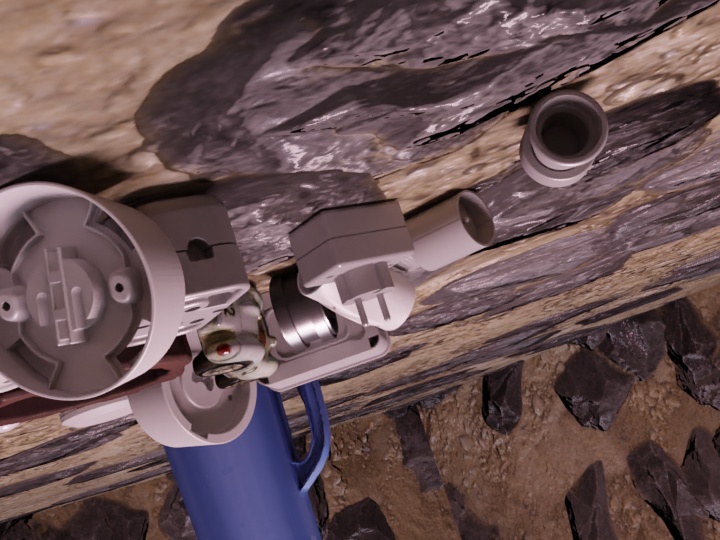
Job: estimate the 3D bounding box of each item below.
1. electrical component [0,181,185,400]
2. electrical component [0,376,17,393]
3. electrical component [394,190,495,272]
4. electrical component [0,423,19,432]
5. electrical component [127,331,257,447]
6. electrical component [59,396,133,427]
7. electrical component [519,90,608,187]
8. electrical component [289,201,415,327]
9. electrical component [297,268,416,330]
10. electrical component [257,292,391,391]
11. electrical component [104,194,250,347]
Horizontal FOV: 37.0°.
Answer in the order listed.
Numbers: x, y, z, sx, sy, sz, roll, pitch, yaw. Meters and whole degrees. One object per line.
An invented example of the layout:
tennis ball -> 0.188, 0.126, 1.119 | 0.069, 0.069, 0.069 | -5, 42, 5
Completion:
electrical component -> -0.133, 0.010, 0.499 | 0.099, 0.099, 0.064 | -21, 176, 14
electrical component -> -0.205, 0.031, 0.572 | 0.054, 0.059, 0.095 | -12, 168, -32
electrical component -> 0.054, -0.023, 0.787 | 0.081, 0.043, 0.043 | -26, 167, 37
electrical component -> -0.296, 0.112, 0.883 | 0.043, 0.043, 0.062 | -14, 170, -23
electrical component -> -0.145, 0.096, 0.896 | 0.060, 0.108, 0.108 | -18, 172, 35
electrical component -> -0.225, 0.103, 0.936 | 0.080, 0.051, 0.080 | -18, 170, -3
electrical component -> 0.117, -0.075, 0.624 | 0.045, 0.045, 0.055 | -18, 170, -1
electrical component -> 0.000, 0.000, 0.720 | 0.066, 0.076, 0.047 | -11, 168, -36
electrical component -> -0.011, 0.007, 0.796 | 0.077, 0.044, 0.079 | 25, -177, -32
electrical component -> -0.038, 0.050, 0.910 | 0.113, 0.078, 0.057 | -20, 167, 6
electrical component -> -0.104, -0.002, 0.578 | 0.054, 0.059, 0.095 | -12, 168, -32
